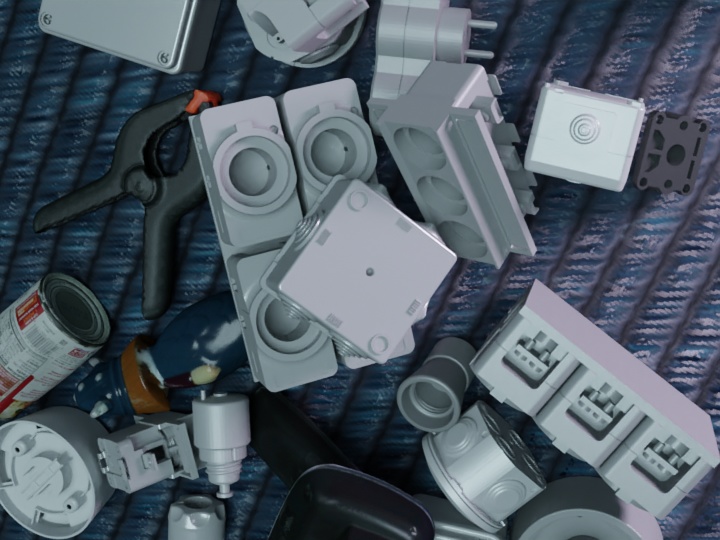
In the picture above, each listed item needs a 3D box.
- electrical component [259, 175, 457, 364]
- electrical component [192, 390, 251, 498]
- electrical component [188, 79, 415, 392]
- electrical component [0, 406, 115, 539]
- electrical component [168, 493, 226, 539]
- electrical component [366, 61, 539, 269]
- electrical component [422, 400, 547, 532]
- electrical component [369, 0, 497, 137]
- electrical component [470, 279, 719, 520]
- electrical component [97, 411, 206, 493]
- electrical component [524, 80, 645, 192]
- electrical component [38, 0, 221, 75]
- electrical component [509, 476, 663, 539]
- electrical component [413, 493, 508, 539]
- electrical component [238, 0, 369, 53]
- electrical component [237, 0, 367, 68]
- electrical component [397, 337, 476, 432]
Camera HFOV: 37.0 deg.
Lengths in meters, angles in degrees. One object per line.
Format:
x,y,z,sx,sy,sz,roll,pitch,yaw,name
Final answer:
0.000,0.000,0.670,0.100,0.048,0.099,37,84,-15,electrical component
-0.098,0.122,0.765,0.040,0.040,0.078,-1,95,14,electrical component
-0.037,-0.024,0.716,0.105,0.060,0.186,-15,97,-14,electrical component
-0.235,0.153,0.820,0.099,0.064,0.099,3,101,13,electrical component
-0.124,0.204,0.813,0.043,0.043,0.062,7,103,13,electrical component
0.065,-0.067,0.673,0.079,0.063,0.121,14,148,38,electrical component
0.084,0.133,0.730,0.051,0.080,0.080,-40,89,12,electrical component
0.051,-0.152,0.697,0.074,0.052,0.138,8,103,12,electrical component
0.150,0.083,0.698,0.150,0.089,0.061,39,107,4,electrical component
-0.155,0.133,0.790,0.081,0.064,0.042,-3,101,56,electrical component
0.139,-0.081,0.667,0.062,0.096,0.061,15,104,11,electrical component
-0.152,-0.201,0.736,0.109,0.056,0.108,20,104,10,electrical component
0.153,0.203,0.735,0.108,0.060,0.108,3,101,13,electrical component
0.058,0.226,0.765,0.078,0.057,0.113,11,103,12,electrical component
-0.046,-0.182,0.662,0.056,0.050,0.089,-35,91,16,electrical component
-0.039,-0.175,0.716,0.080,0.051,0.080,3,101,13,electrical component
0.057,0.075,0.732,0.044,0.065,0.044,11,120,19,electrical component
